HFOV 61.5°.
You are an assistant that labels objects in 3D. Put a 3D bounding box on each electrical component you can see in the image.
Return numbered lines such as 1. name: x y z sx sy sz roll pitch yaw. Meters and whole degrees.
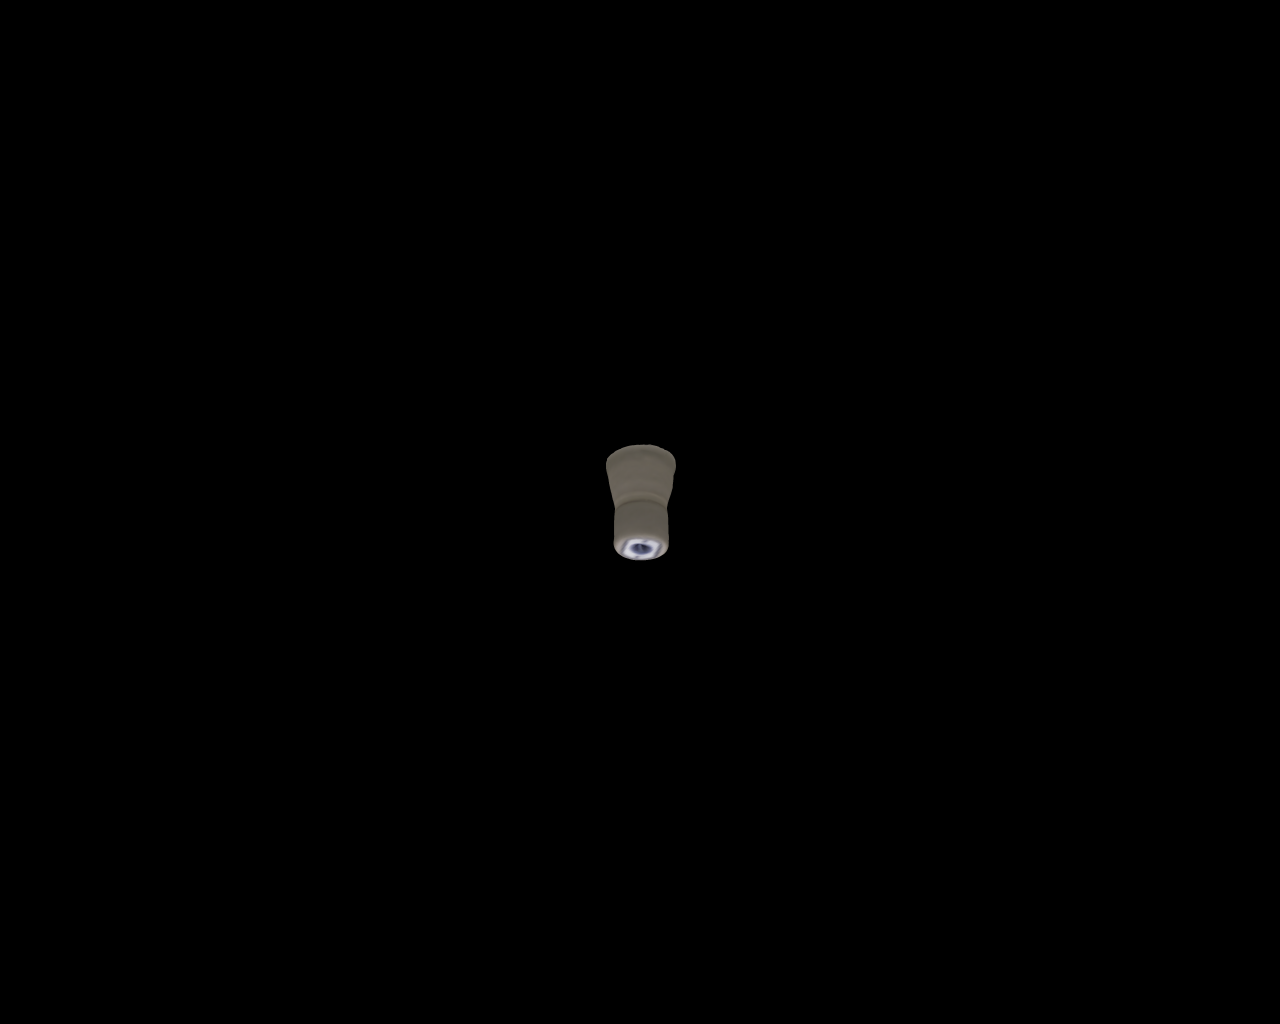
1. electrical component: 0.001 -0.003 0.650 0.044 0.065 0.044 0 -32 0
